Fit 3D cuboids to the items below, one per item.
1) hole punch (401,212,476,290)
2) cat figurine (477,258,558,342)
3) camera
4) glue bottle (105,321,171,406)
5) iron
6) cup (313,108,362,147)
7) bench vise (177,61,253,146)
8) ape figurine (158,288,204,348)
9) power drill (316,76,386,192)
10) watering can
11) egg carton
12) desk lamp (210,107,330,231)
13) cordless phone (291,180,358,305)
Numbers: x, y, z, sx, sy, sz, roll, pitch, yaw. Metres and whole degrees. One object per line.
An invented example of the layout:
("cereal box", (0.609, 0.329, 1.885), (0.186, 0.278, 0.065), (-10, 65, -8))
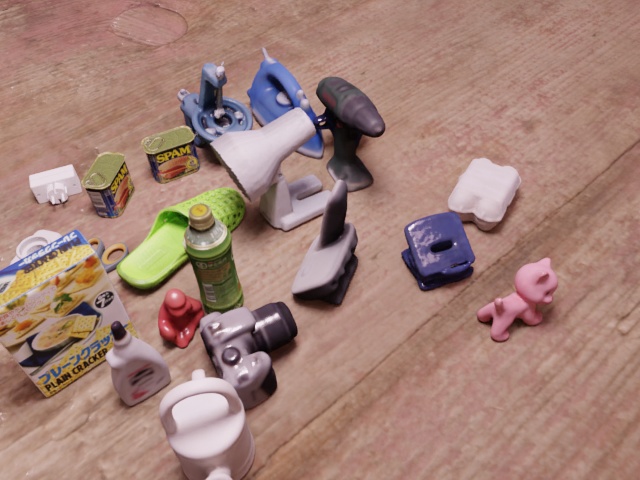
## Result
("hole punch", (0.203, 0.017, 0.971), (0.109, 0.091, 0.101), (-16, 50, -12))
("cat figurine", (0.316, 0.084, 0.890), (0.128, 0.118, 0.067), (-23, 52, -18))
("camera", (-0.098, 0.152, 0.855), (0.137, 0.101, 0.142), (-24, 52, -18))
("glue bottle", (-0.262, 0.166, 0.799), (0.078, 0.173, 0.037), (-34, 56, -25))
("iron", (-0.064, -0.298, 1.225), (0.119, 0.141, 0.257), (-25, 52, -19))
("cup", (0.044, -0.230, 1.192), (0.118, 0.095, 0.091), (-16, 50, -12))
("bench vise", (-0.228, -0.265, 1.148), (0.207, 0.220, 0.122), (20, 52, 19))
("ape figurine", (-0.223, 0.113, 0.899), (0.078, 0.092, 0.076), (-25, 52, -19))
("power drill", (0.059, -0.199, 1.088), (0.076, 0.209, 0.229), (-19, 51, -14))
("watering can", (-0.138, 0.237, 0.717), (0.101, 0.194, 0.172), (-32, 55, -24))
("egg carton", (0.309, -0.090, 1.076), (0.107, 0.069, 0.150), (22, 53, 20))
("desk lamp", (-0.079, -0.124, 1.023), (0.203, 0.214, 0.117), (-27, 53, -20))
("cordless phone", (0.009, 0.003, 0.926), (0.094, 0.185, 0.147), (11, 50, 12))
